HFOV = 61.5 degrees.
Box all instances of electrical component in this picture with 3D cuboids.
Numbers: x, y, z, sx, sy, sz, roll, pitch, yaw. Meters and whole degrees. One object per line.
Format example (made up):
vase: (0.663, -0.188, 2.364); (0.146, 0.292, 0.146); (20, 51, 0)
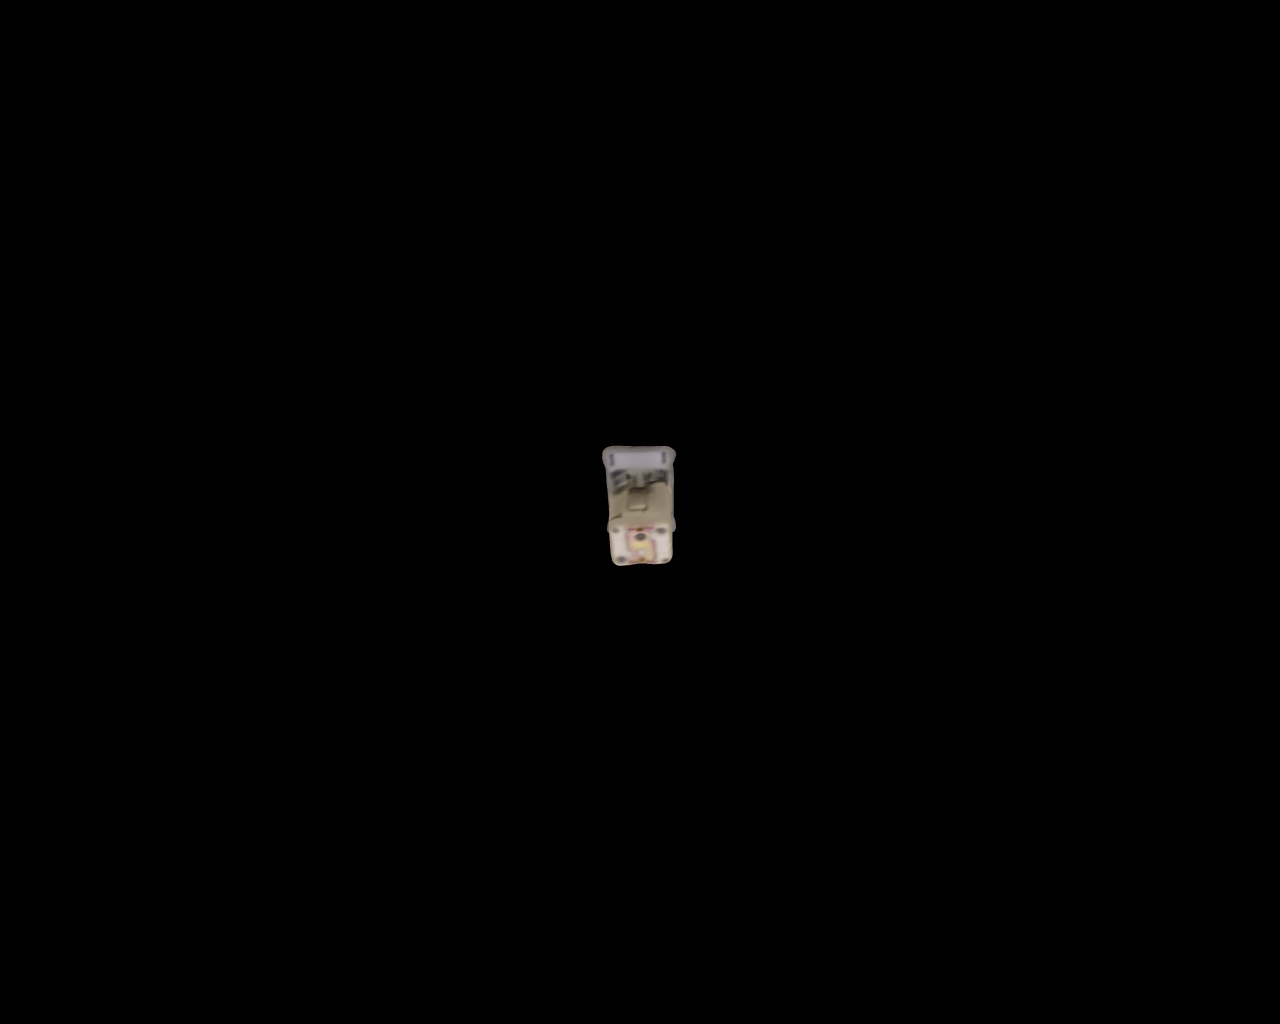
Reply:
electrical component: (0.001, -0.003, 0.650); (0.042, 0.064, 0.080); (-2, -40, 2)
